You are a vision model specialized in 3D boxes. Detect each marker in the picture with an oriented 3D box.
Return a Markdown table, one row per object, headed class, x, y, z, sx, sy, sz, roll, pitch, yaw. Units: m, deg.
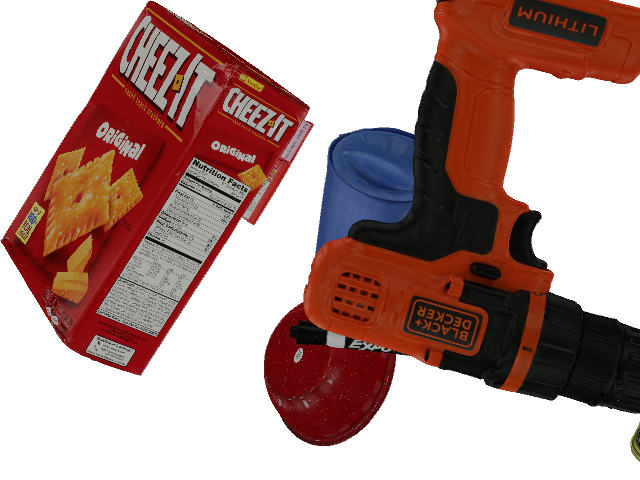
| class | x | y | z | sx | sy | sz | roll | pitch | yaw |
| --- | --- | --- | --- | --- | --- | --- | --- | --- | --- |
| marker | 0.037 | 0.074 | 0.804 | 0.121 | 0.020 | 0.020 | 6 | 0 | 1 |

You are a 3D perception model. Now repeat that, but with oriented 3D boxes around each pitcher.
| class | x | y | z | sx | sy | sz | roll | pitch | yaw |
| --- | --- | --- | --- | --- | --- | --- | --- | --- | --- |
| pitcher | 0.061 | 0.008 | 1.211 | 0.145 | 0.243 | 0.149 | 14 | 40 | 4 |

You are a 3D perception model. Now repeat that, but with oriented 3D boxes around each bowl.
| class | x | y | z | sx | sy | sz | roll | pitch | yaw |
| --- | --- | --- | --- | --- | --- | --- | --- | --- | --- |
| bowl | -0.005 | 0.118 | 1.049 | 0.162 | 0.162 | 0.055 | 0 | -18 | 45 |

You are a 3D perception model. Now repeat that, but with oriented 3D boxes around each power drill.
| class | x | y | z | sx | sy | sz | roll | pitch | yaw |
| --- | --- | --- | --- | --- | --- | --- | --- | --- | --- |
| power drill | 0.100 | -0.021 | 0.505 | 0.184 | 0.188 | 0.057 | 16 | 5 | 0 |

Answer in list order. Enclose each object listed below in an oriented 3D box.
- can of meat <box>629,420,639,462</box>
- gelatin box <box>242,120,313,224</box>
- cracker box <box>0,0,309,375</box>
| class | x | y | z | sx | sy | sz | roll | pitch | yaw |
| --- | --- | --- | --- | --- | --- | --- | --- | --- | --- |
| can of meat | 0.244 | 0.090 | 0.685 | 0.057 | 0.084 | 0.101 | 20 | 37 | 24 |
| gelatin box | -0.044 | -0.067 | 0.945 | 0.030 | 0.073 | 0.089 | 31 | 33 | -5 |
| cracker box | -0.123 | -0.042 | 0.735 | 0.072 | 0.214 | 0.164 | 27 | 10 | -39 |
